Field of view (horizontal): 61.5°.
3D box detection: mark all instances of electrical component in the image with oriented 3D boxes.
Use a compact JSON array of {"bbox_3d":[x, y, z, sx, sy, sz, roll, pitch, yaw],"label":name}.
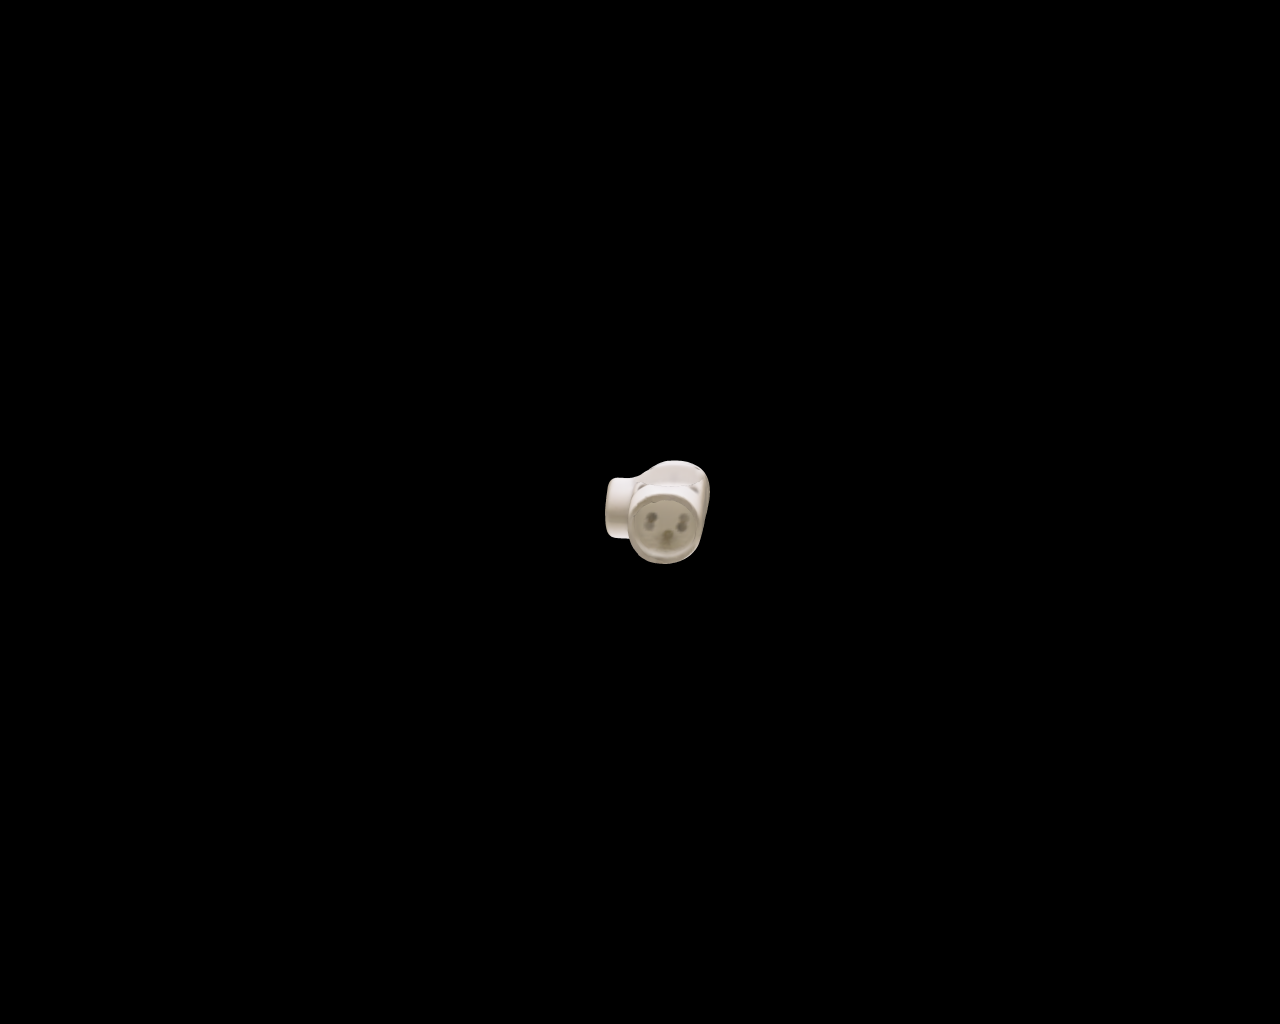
[{"bbox_3d":[0.001,-0.003,0.650,0.079,0.044,0.077,2,18,7],"label":"electrical component"}]
